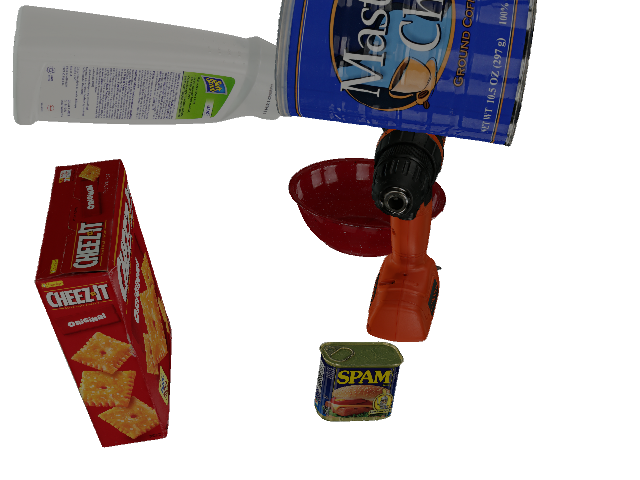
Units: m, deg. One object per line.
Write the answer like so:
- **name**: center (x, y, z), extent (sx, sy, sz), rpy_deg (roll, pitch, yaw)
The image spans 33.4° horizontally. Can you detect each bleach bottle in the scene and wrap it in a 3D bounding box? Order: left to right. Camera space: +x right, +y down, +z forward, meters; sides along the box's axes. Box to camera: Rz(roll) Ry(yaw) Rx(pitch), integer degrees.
- **bleach bottle**: center (-0.124, -0.134, 0.889), extent (0.250, 0.068, 0.103), rpy_deg (5, -33, -12)

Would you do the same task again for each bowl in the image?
- **bowl**: center (0.046, -0.028, 1.101), extent (0.162, 0.055, 0.162), rpy_deg (4, 28, -2)

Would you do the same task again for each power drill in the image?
- **power drill**: center (0.071, -0.013, 0.866), extent (0.057, 0.188, 0.184), rpy_deg (8, 31, 10)

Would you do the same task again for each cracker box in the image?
- **cracker box**: center (-0.192, 0.058, 0.985), extent (0.072, 0.214, 0.164), rpy_deg (-8, 40, 0)

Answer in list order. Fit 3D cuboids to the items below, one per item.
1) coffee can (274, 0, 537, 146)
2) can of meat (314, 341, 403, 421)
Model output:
- **coffee can**: center (0.051, -0.116, 0.637), extent (0.140, 0.103, 0.103), rpy_deg (8, 1, 5)
- **can of meat**: center (0.045, 0.176, 1.328), extent (0.102, 0.084, 0.057), rpy_deg (2, 23, -15)
